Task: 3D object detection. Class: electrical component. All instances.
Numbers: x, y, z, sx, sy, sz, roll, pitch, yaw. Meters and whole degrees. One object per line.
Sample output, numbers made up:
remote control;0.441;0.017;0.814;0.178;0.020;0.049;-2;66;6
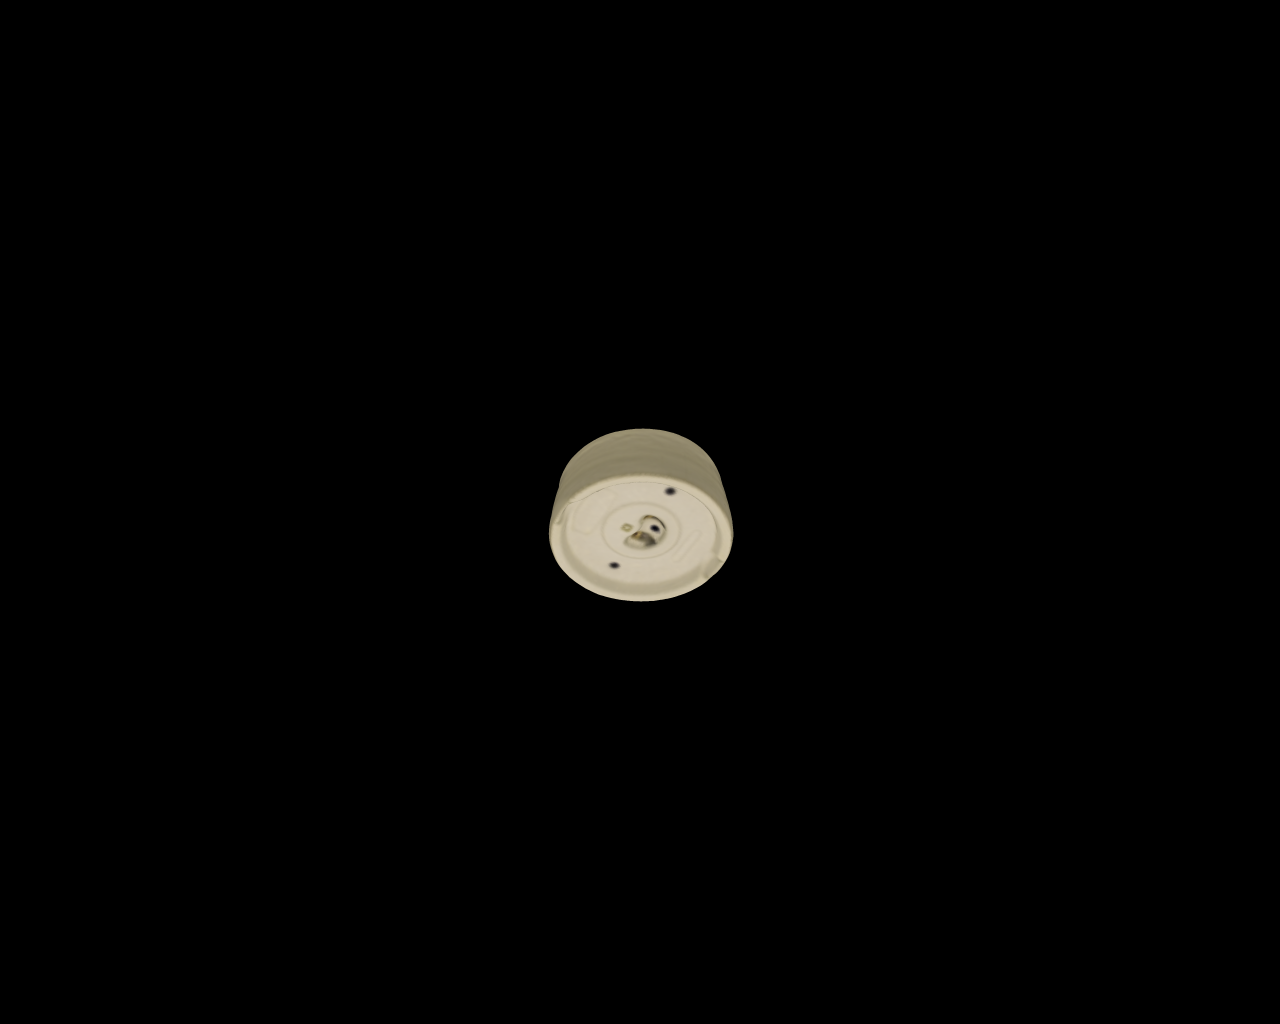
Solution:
electrical component;0.001;-0.003;0.650;0.108;0.108;0.060;0;44;0
